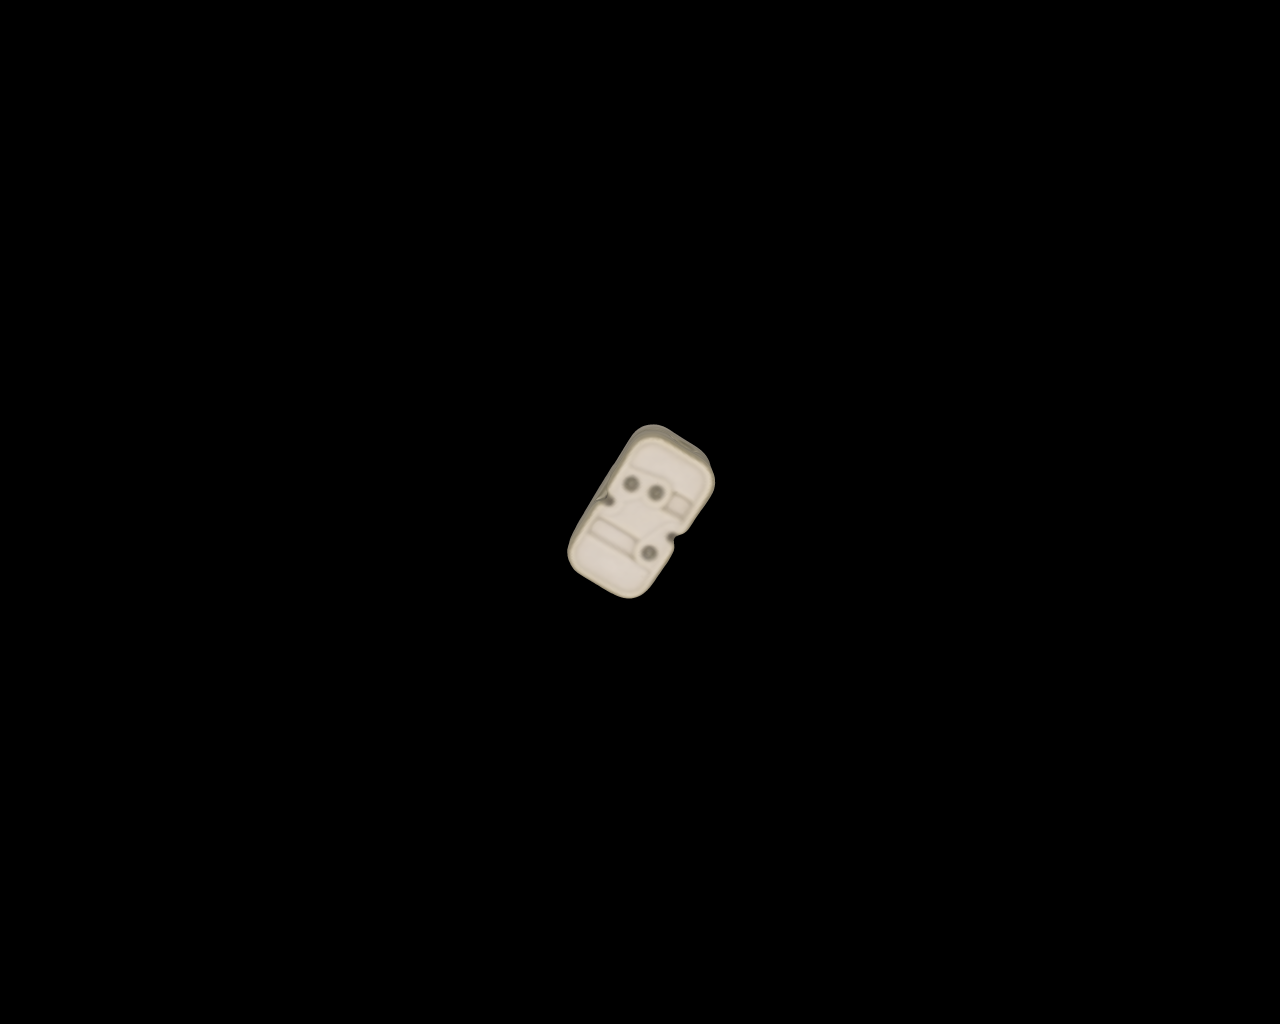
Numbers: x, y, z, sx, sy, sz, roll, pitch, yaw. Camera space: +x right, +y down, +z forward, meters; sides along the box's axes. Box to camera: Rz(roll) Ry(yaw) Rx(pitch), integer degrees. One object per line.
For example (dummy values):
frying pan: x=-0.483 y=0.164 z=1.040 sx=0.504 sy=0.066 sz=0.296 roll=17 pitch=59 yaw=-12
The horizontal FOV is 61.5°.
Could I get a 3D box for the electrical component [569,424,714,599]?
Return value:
electrical component: x=0.001 y=-0.003 z=0.650 sx=0.054 sy=0.095 sz=0.059 roll=31 pitch=11 yaw=-7
